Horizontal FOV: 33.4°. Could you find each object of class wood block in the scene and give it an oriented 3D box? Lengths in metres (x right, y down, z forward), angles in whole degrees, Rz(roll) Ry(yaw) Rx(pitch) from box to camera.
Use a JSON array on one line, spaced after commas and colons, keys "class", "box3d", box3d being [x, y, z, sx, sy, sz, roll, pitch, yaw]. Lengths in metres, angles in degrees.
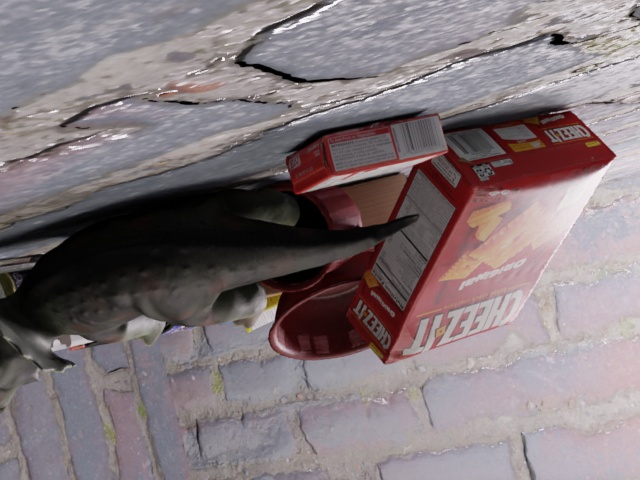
[{"class": "wood block", "box3d": [-0.007, 0.002, 1.103, 0.206, 0.091, 0.090, -14, 177, -7]}]

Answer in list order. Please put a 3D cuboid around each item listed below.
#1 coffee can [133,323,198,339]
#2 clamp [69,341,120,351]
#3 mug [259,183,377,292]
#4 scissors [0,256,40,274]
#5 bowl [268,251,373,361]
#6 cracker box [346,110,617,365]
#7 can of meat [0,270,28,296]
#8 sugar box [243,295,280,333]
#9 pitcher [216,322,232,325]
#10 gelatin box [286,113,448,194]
[{"class": "coffee can", "box3d": [-0.173, 0.053, 1.171, 0.103, 0.103, 0.140, -14, 177, 9]}, {"class": "clamp", "box3d": [-0.202, 0.092, 1.298, 0.209, 0.036, 0.165, -12, 168, -20]}, {"class": "mug", "box3d": [-0.002, -0.006, 0.927, 0.117, 0.093, 0.081, 5, -170, 24]}, {"class": "scissors", "box3d": [-0.243, 0.017, 1.009, 0.096, 0.016, 0.201, -16, 177, 12]}, {"class": "bowl", "box3d": [0.022, 0.055, 1.032, 0.162, 0.055, 0.162, -14, 150, -8]}, {"class": "cracker box", "box3d": [0.134, 0.000, 0.909, 0.163, 0.072, 0.214, -13, 141, -34]}, {"class": "can of meat", "box3d": [-0.319, 0.059, 1.066, 0.102, 0.057, 0.083, -15, 180, 22]}, {"class": "sugar box", "box3d": [-0.017, 0.048, 1.250, 0.176, 0.048, 0.093, -27, 168, -6]}, {"class": "pitcher", "box3d": [-0.042, 0.052, 1.486, 0.242, 0.145, 0.149, -9, 174, -28]}, {"class": "gelatin box", "box3d": [0.030, -0.059, 0.721, 0.089, 0.030, 0.073, -13, 178, -21]}]
